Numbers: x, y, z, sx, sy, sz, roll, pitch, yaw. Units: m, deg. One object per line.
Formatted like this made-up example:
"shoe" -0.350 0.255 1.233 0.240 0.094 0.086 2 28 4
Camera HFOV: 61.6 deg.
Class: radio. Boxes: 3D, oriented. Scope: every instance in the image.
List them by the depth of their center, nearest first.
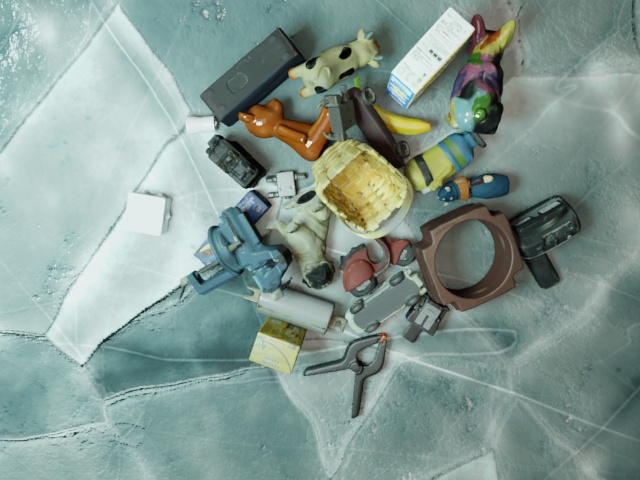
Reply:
"radio" -0.142 -0.343 1.148 0.229 0.131 0.073 -39 94 8

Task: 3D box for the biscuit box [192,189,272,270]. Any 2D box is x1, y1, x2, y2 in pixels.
"biscuit box" -0.199 -0.025 1.225 0.059 0.063 0.202 42 99 -2

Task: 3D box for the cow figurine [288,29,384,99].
"cow figurine" 0.045 -0.373 1.126 0.195 0.127 0.085 -37 114 -26

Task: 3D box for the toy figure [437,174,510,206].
"toy figure" 0.331 -0.111 1.171 0.155 0.058 0.064 -5 116 3

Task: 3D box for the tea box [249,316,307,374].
"tea box" -0.088 0.225 1.191 0.098 0.169 0.068 19 98 4

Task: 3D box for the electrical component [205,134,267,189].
"electrical component" -0.187 -0.174 1.181 0.134 0.115 0.058 43 96 -3

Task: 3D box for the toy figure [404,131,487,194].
"toy figure" 0.265 -0.174 1.160 0.180 0.082 0.089 -40 81 13

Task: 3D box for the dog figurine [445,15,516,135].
"dog figurine" 0.330 -0.337 1.092 0.109 0.191 0.219 11 113 10

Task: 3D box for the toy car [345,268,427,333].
"toy car" 0.146 0.139 1.209 0.202 0.056 0.073 -38 93 18

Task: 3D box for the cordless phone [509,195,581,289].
"cordless phone" 0.505 0.011 1.171 0.147 0.089 0.184 -31 105 8

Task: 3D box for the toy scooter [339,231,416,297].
"toy scooter" 0.110 0.033 1.200 0.184 0.075 0.135 -36 93 5

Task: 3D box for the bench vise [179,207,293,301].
"bench vise" -0.186 0.056 1.147 0.241 0.129 0.223 -29 107 13

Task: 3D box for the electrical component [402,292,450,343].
"electrical component" 0.231 0.181 1.220 0.075 0.048 0.119 36 97 1

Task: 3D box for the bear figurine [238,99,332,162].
"bear figurine" -0.066 -0.256 1.163 0.196 0.120 0.132 32 95 6

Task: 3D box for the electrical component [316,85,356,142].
"electrical component" 0.034 -0.249 1.075 0.045 0.078 0.102 5 126 32

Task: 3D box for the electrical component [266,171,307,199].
"electrical component" -0.076 -0.125 1.223 0.094 0.021 0.063 -7 96 5

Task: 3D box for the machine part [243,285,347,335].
"machine part" -0.056 0.153 1.227 0.243 0.079 0.079 18 98 4

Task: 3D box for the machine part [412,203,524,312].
"machine part" 0.316 0.035 1.158 0.201 0.087 0.200 -24 101 -2

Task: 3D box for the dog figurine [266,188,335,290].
"dog figurine" -0.006 -0.003 1.210 0.172 0.121 0.190 -43 122 -14

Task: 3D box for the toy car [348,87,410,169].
"toy car" 0.118 -0.238 1.150 0.089 0.053 0.202 -20 116 47
